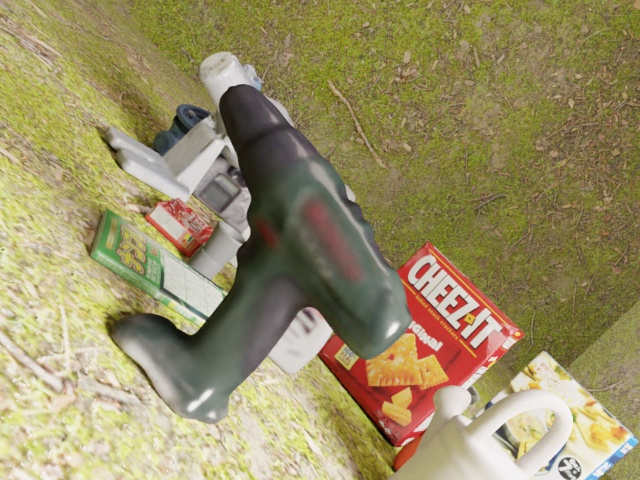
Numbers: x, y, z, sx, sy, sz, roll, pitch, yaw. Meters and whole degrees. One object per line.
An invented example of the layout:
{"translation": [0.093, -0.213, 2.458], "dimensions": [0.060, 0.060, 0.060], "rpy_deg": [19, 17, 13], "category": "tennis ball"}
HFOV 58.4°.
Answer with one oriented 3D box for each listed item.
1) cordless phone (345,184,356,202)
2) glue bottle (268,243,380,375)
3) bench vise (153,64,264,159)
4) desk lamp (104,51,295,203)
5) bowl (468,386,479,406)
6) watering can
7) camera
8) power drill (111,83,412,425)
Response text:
{"translation": [0.009, 0.003, 0.960], "dimensions": [0.147, 0.185, 0.094], "rpy_deg": [45, 8, 12], "category": "cordless phone"}
{"translation": [0.002, 0.065, 0.635], "dimensions": [0.078, 0.173, 0.037], "rpy_deg": [44, 7, -1], "category": "glue bottle"}
{"translation": [-0.177, -0.211, 1.026], "dimensions": [0.121, 0.219, 0.207], "rpy_deg": [44, 7, 2], "category": "bench vise"}
{"translation": [-0.162, -0.159, 0.846], "dimensions": [0.117, 0.213, 0.204], "rpy_deg": [49, 9, 35], "category": "desk lamp"}
{"translation": [0.210, 0.255, 1.059], "dimensions": [0.168, 0.074, 0.167], "rpy_deg": [43, 8, -7], "category": "bowl"}
{"translation": [0.145, 0.206, 0.532], "dimensions": [0.101, 0.194, 0.172], "rpy_deg": [36, 11, -46], "category": "watering can"}
{"translation": [-0.143, -0.092, 1.007], "dimensions": [0.143, 0.100, 0.136], "rpy_deg": [42, 8, -16], "category": "camera"}
{"translation": [-0.053, 0.024, 0.439], "dimensions": [0.229, 0.208, 0.076], "rpy_deg": [45, 8, 10], "category": "power drill"}
